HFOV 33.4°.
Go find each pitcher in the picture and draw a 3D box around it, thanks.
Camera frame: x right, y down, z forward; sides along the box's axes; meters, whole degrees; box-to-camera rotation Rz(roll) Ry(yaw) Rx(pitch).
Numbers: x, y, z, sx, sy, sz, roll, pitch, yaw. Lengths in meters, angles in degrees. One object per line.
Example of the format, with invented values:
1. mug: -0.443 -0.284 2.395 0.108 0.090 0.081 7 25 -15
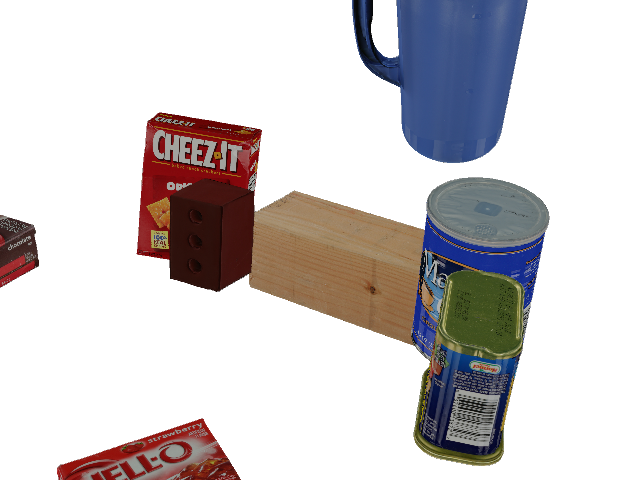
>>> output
1. pitcher: 0.127 -0.196 1.070 0.149 0.243 0.144 35 59 28

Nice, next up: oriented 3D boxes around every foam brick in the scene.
1. foam brick: -0.091 -0.005 0.900 0.053 0.078 0.051 14 23 28

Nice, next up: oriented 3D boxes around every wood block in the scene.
1. wood block: 0.032 0.026 1.134 0.206 0.091 0.090 18 30 29

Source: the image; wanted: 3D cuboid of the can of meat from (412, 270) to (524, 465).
1. can of meat: 0.096 0.077 0.680 0.057 0.084 0.102 10 29 6

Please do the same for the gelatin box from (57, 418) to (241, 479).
1. gelatin box: -0.092 0.139 0.584 0.089 0.030 0.073 -15 28 -20

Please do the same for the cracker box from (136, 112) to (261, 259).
1. cracker box: -0.185 -0.072 1.613 0.164 0.214 0.072 10 20 6

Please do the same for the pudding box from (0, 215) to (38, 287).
1. pudding box: -0.272 0.008 0.758 0.114 0.039 0.089 14 30 29

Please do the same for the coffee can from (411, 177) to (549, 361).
1. coffee can: 0.137 0.030 0.931 0.103 0.140 0.103 2 33 -2
